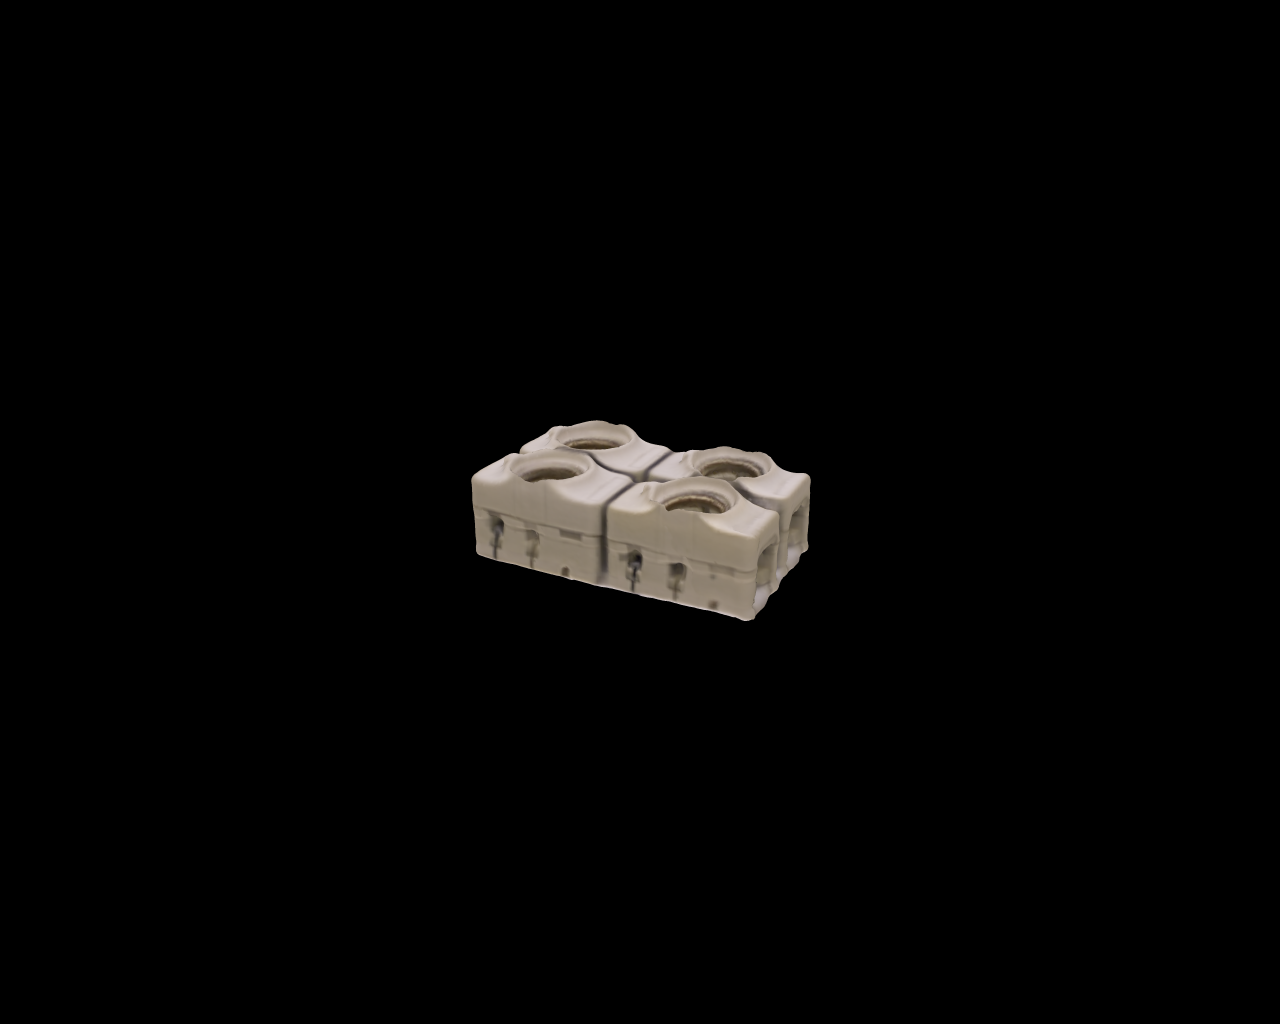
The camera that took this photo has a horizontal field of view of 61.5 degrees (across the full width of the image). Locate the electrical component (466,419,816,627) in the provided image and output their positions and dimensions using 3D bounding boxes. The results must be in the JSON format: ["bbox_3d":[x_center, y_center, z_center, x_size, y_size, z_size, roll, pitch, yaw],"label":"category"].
[{"bbox_3d":[0.001,-0.003,0.650,0.186,0.060,0.106,12,28,25],"label":"electrical component"}]
